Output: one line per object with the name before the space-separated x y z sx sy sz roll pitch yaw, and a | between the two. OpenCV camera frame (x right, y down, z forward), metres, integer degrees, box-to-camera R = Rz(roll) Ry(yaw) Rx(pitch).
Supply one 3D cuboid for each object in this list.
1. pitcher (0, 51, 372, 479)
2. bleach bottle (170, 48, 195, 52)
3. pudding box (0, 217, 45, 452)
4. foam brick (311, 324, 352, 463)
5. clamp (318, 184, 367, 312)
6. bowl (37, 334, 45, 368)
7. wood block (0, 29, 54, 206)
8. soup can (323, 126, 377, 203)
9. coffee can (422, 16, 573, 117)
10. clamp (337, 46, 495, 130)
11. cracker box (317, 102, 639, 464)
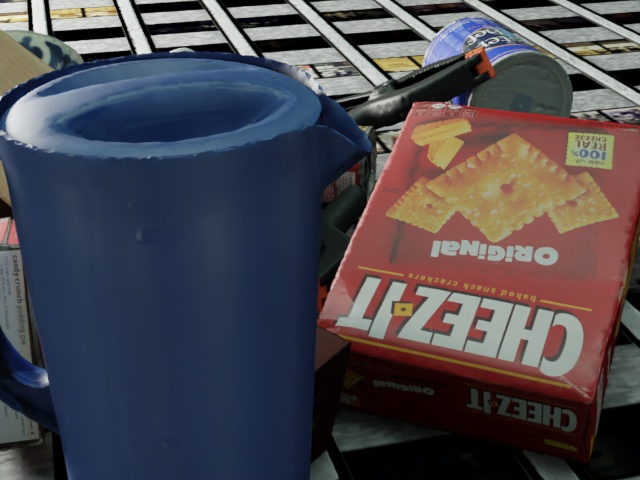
pitcher | -0.072 0.046 0.473 0.144 0.243 0.149 -21 32 -36
bleach bottle | -0.117 -0.124 0.939 0.068 0.102 0.251 -43 17 1
pudding box | -0.176 0.050 0.597 0.039 0.113 0.090 -7 11 -11
foam brick | -0.024 0.085 0.575 0.051 0.078 0.052 26 35 24
clamp | -0.005 0.001 0.798 0.120 0.039 0.171 -18 29 -8
bowl | -0.099 0.044 0.594 0.055 0.162 0.161 1 21 43
wood block | -0.170 -0.048 0.736 0.206 0.090 0.091 36 83 22
soup can | -0.007 -0.065 0.906 0.102 0.068 0.068 4 26 11
coffee can | 0.170 -0.152 1.041 0.102 0.103 0.140 -6 26 -11
clamp | 0.062 -0.128 0.990 0.210 0.036 0.164 -22 17 21
cracker box | 0.105 0.012 0.653 0.164 0.072 0.213 10 51 20
